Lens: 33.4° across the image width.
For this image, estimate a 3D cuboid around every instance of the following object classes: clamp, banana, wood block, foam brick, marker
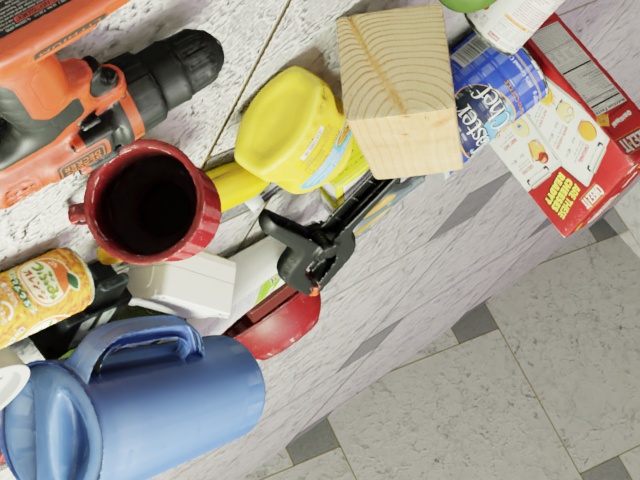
[{"bbox_3d":[-0.007,0.001,1.126,0.164,0.036,0.210,-19,153,-27],"label":"clamp"},{"bbox_3d":[-0.107,-0.030,0.948,0.197,0.037,0.070,-28,163,-38],"label":"banana"},{"bbox_3d":[0.076,-0.124,0.951,0.090,0.091,0.206,-6,169,9],"label":"wood block"},{"bbox_3d":[-0.067,0.054,1.287,0.078,0.053,0.051,-36,167,-11],"label":"foam brick"},{"bbox_3d":[-0.025,-0.072,1.066,0.121,0.020,0.020,-38,166,-5],"label":"marker"}]

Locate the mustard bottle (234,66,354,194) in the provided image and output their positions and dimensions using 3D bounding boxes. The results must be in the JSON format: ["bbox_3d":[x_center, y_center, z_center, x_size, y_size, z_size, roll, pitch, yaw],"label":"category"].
[{"bbox_3d":[-0.012,-0.089,0.958,0.096,0.058,0.191,-58,165,3],"label":"mustard bottle"}]

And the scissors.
[{"bbox_3d":[0.106,-0.070,1.234,0.201,0.016,0.096,-39,169,-4],"label":"scissors"}]

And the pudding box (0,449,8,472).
[{"bbox_3d":[-0.306,0.198,1.160,0.113,0.039,0.090,-26,160,-45],"label":"pudding box"}]

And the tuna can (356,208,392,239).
[{"bbox_3d":[0.053,-0.036,1.349,0.086,0.034,0.086,-36,166,-11],"label":"tuna can"}]

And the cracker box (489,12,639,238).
[{"bbox_3d":[0.265,-0.135,1.201,0.072,0.214,0.164,-29,163,-27],"label":"cracker box"}]

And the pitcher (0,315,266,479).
[{"bbox_3d":[-0.158,0.149,0.985,0.149,0.145,0.242,-20,173,35],"label":"pitcher"}]

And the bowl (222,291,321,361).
[{"bbox_3d":[-0.054,0.107,1.382,0.162,0.055,0.162,-35,-175,3],"label":"bowl"}]

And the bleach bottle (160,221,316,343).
[{"bbox_3d":[-0.094,0.053,1.202,0.250,0.068,0.103,-34,167,-31],"label":"bleach bottle"}]

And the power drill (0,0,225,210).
[{"bbox_3d":[-0.133,-0.102,0.611,0.184,0.057,0.188,-35,166,-16],"label":"power drill"}]

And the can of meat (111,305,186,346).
[{"bbox_3d":[-0.180,0.075,1.059,0.102,0.057,0.084,-36,167,-13],"label":"can of meat"}]

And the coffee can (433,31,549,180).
[{"bbox_3d":[0.151,-0.145,1.111,0.140,0.103,0.102,-39,166,-1],"label":"coffee can"}]

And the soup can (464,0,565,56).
[{"bbox_3d":[0.195,-0.234,1.014,0.102,0.068,0.068,-46,164,30],"label":"soup can"}]

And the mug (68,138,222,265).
[{"bbox_3d":[-0.135,-0.024,0.821,0.117,0.093,0.081,-9,175,8],"label":"mug"}]

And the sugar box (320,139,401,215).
[{"bbox_3d":[0.045,-0.074,1.186,0.093,0.048,0.176,-37,170,-6],"label":"sugar box"}]
